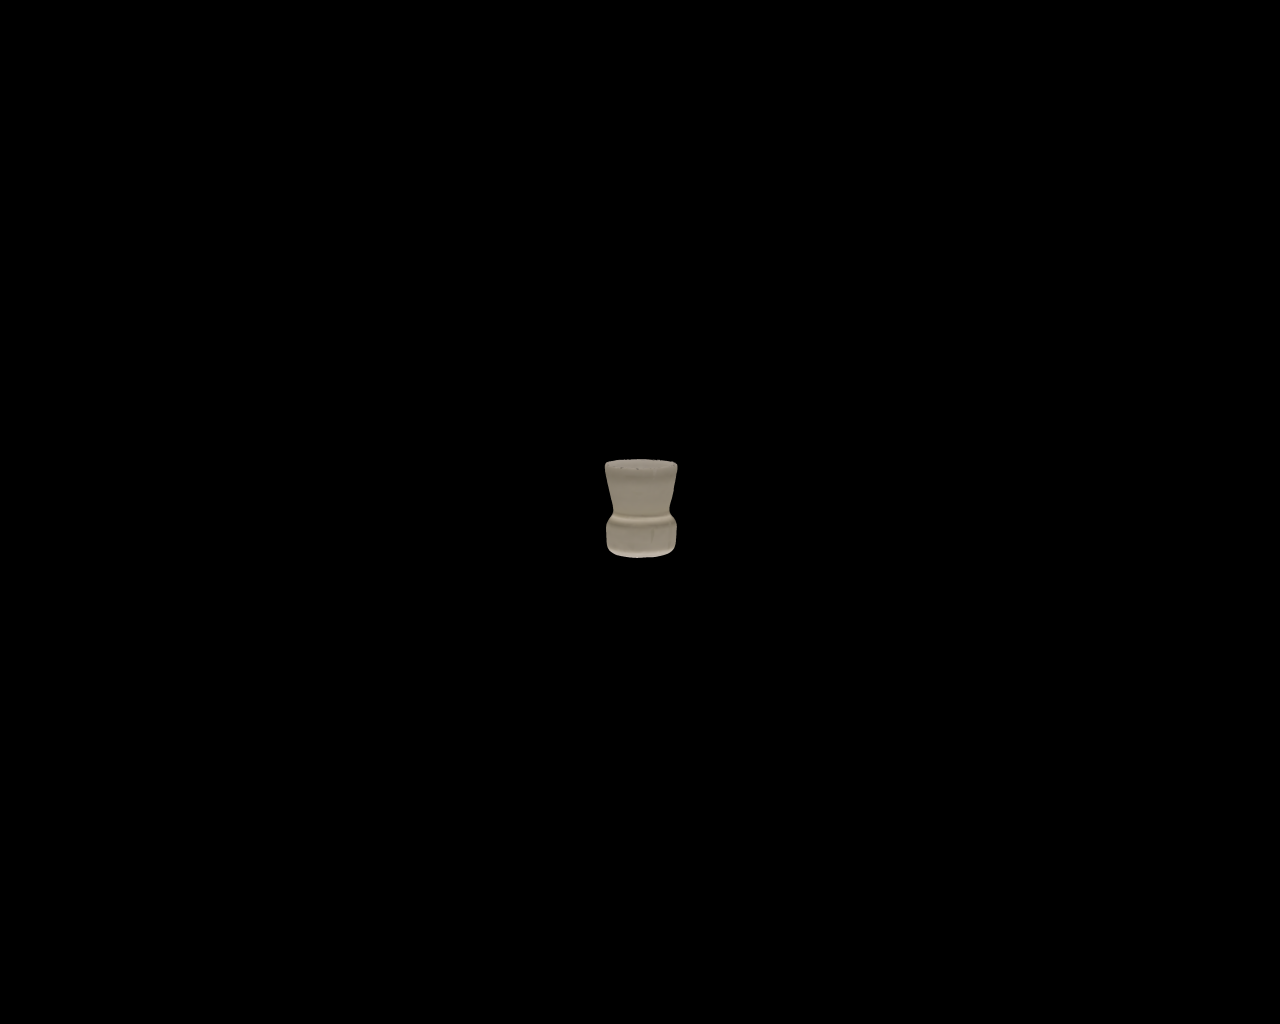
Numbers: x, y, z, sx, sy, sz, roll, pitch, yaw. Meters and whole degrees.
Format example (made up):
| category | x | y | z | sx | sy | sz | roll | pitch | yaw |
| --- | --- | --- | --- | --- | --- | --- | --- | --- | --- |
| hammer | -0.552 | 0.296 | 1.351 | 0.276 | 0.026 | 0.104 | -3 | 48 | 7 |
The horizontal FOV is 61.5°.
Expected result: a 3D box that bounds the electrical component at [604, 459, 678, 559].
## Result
| category | x | y | z | sx | sy | sz | roll | pitch | yaw |
| --- | --- | --- | --- | --- | --- | --- | --- | --- | --- |
| electrical component | 0.001 | -0.003 | 0.650 | 0.045 | 0.055 | 0.045 | 0 | 9 | 0 |
